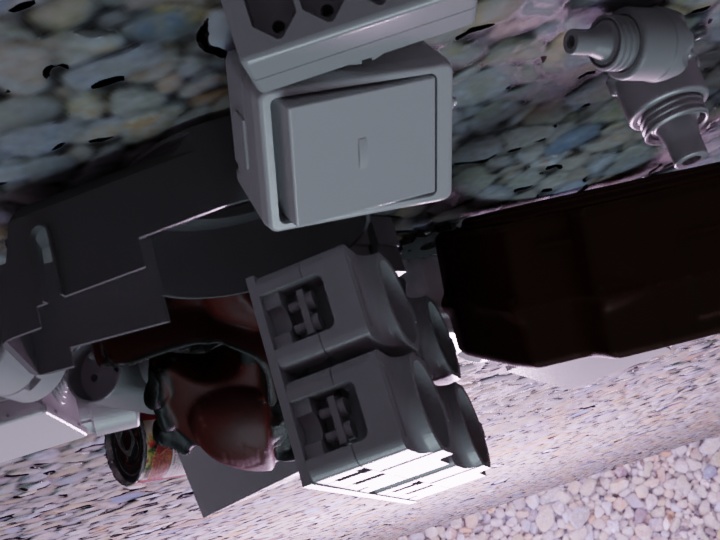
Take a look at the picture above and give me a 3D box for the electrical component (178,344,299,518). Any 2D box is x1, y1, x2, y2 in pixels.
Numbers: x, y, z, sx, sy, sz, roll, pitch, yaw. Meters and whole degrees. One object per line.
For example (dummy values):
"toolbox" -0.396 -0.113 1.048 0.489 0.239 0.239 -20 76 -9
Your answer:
"electrical component" -0.056 0.093 0.771 0.186 0.105 0.060 -32 167 37

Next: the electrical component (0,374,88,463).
"electrical component" -0.239 0.092 0.710 0.100 0.048 0.099 -17 161 -1

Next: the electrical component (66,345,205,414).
"electrical component" -0.143 0.066 0.727 0.079 0.044 0.077 -23 160 16

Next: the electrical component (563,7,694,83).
"electrical component" 0.122 -0.105 0.498 0.061 0.035 0.035 -4 157 -26

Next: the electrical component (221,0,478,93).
"electrical component" -0.004 -0.098 0.392 0.083 0.047 0.075 -18 173 2

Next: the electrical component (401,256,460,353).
"electrical component" 0.033 0.040 0.786 0.078 0.057 0.113 3 153 -45

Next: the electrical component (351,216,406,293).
"electrical component" 0.000 0.000 0.650 0.066 0.055 0.048 1 154 -42

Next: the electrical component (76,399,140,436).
"electrical component" -0.197 0.102 0.788 0.078 0.040 0.040 -12 160 -14

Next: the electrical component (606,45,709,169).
"electrical component" 0.157 -0.082 0.547 0.048 0.062 0.048 -15 161 -5

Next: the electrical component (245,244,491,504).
"electrical component" 0.015 0.063 0.585 0.060 0.105 0.186 -22 160 12

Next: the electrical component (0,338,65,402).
"electrical component" -0.200 0.044 0.604 0.055 0.055 0.047 -24 156 19

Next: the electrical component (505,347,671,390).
"electrical component" 0.199 0.053 0.960 0.105 0.060 0.186 -25 160 21

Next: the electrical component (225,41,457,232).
"electrical component" -0.001 -0.059 0.442 0.096 0.061 0.061 -12 121 -16

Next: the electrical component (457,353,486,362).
"electrical component" 0.096 0.039 0.844 0.055 0.055 0.047 -12 157 -14
